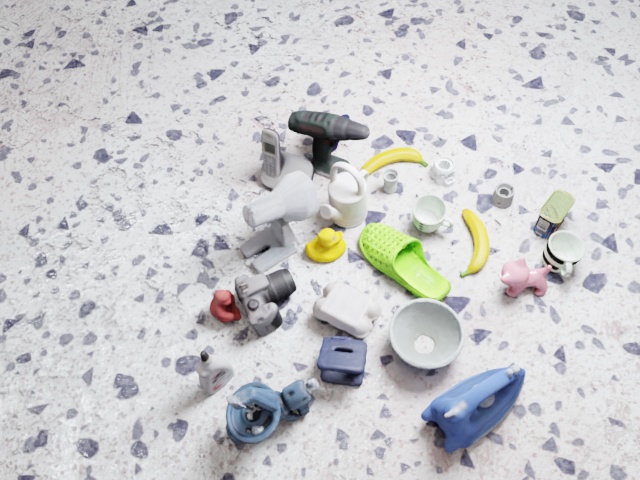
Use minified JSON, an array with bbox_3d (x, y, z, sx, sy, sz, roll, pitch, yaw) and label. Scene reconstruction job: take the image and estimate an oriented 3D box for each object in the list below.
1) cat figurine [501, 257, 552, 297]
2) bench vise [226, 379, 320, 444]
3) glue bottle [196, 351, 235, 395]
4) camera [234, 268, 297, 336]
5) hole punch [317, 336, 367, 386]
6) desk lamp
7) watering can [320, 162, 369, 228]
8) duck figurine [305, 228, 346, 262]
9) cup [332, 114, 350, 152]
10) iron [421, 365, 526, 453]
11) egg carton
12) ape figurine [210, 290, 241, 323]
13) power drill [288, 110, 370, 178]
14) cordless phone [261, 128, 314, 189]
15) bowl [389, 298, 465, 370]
[{"bbox_3d":[0.472,0.080,1.328,0.127,0.118,0.067,-6,58,1],"label":"cat figurine"},{"bbox_3d":[-0.111,0.320,1.162,0.208,0.220,0.121,-39,63,-18],"label":"bench vise"},{"bbox_3d":[-0.233,0.274,1.227,0.037,0.173,0.078,36,67,23],"label":"glue bottle"},{"bbox_3d":[-0.121,0.129,1.351,0.137,0.101,0.143,-25,60,-11],"label":"camera"},{"bbox_3d":[0.048,0.259,1.264,0.108,0.091,0.101,5,59,7],"label":"hole punch"},{"bbox_3d":[-0.102,-0.047,1.391,0.203,0.214,0.117,-34,62,-16],"label":"desk lamp"},{"bbox_3d":[0.067,-0.116,1.433,0.100,0.194,0.173,11,60,11],"label":"watering can"},{"bbox_3d":[0.013,0.005,1.426,0.104,0.086,0.077,-11,58,-3],"label":"duck figurine"},{"bbox_3d":[0.033,-0.299,1.606,0.118,0.095,0.091,-32,61,-15],"label":"cup"},{"bbox_3d":[0.338,0.317,1.178,0.258,0.141,0.118,-31,61,-14],"label":"iron"},{"bbox_3d":[0.064,0.162,1.336,0.150,0.069,0.107,24,63,17],"label":"egg carton"},{"bbox_3d":[-0.227,0.149,1.351,0.076,0.092,0.078,7,59,9],"label":"ape figurine"},{"bbox_3d":[0.027,-0.256,1.514,0.229,0.208,0.076,21,62,16],"label":"power drill"},{"bbox_3d":[-0.091,-0.207,1.505,0.147,0.185,0.094,19,62,15],"label":"cordless phone"},{"bbox_3d":[0.236,0.220,1.285,0.167,0.075,0.167,-2,58,3],"label":"bowl"}]
